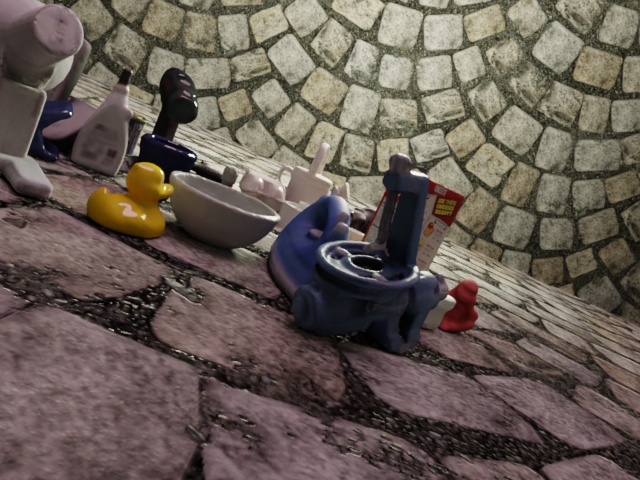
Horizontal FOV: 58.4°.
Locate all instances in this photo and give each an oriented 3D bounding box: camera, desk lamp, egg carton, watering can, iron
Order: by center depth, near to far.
[{"bbox_3d":[-0.359,-0.185,0.692,0.118,0.213,0.202,16,13,-43],"label":"desk lamp"},{"bbox_3d":[0.007,0.003,0.801,0.119,0.141,0.258,23,9,-11],"label":"iron"},{"bbox_3d":[-0.134,-0.110,1.299,0.107,0.069,0.150,22,9,-14],"label":"egg carton"},{"bbox_3d":[0.123,-0.020,1.352,0.144,0.101,0.136,16,13,-44],"label":"camera"},{"bbox_3d":[-0.013,-0.138,1.377,0.173,0.194,0.100,22,9,-15],"label":"watering can"}]

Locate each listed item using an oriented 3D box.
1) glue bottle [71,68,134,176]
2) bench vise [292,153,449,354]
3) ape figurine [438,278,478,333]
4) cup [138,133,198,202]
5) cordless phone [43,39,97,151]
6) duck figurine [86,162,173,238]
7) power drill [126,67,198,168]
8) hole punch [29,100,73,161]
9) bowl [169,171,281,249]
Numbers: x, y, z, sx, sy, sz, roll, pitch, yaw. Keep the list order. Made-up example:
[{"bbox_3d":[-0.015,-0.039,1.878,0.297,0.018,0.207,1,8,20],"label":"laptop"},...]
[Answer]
[{"bbox_3d":[-0.339,-0.196,0.930,0.078,0.173,0.037,21,10,-22],"label":"glue bottle"},{"bbox_3d":[0.081,0.015,0.675,0.121,0.220,0.208,30,11,32],"label":"bench vise"},{"bbox_3d":[0.230,0.106,0.949,0.078,0.092,0.076,25,9,1],"label":"ape figurine"},{"bbox_3d":[-0.262,-0.117,0.928,0.092,0.095,0.117,17,12,-40],"label":"cup"},{"bbox_3d":[-0.424,-0.250,0.978,0.147,0.185,0.094,29,10,28],"label":"cordless phone"},{"bbox_3d":[-0.226,-0.055,0.701,0.077,0.086,0.105,31,11,35],"label":"duck figurine"},{"bbox_3d":[-0.299,-0.228,1.104,0.076,0.208,0.229,19,11,-30],"label":"power drill"},{"bbox_3d":[-0.431,-0.180,0.859,0.101,0.091,0.108,19,11,-32],"label":"hole punch"},{"bbox_3d":[-0.145,-0.033,0.817,0.167,0.075,0.167,24,9,-4],"label":"bowl"}]
